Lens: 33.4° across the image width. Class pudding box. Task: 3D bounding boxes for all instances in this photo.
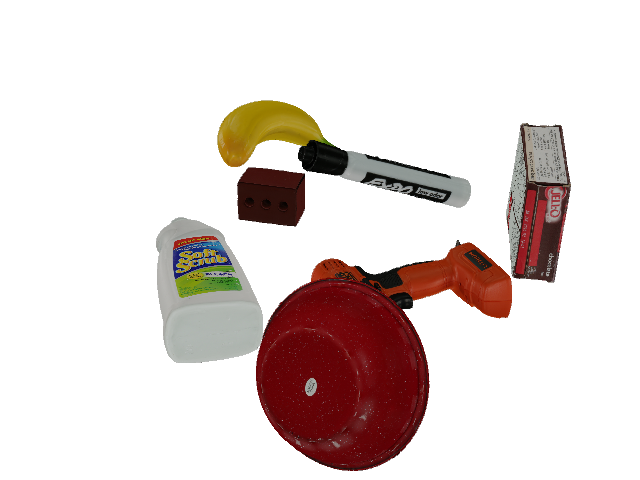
[{"bbox_3d":[0.178,-0.033,0.874,0.039,0.090,0.113,5,32,3],"label":"pudding box"}]

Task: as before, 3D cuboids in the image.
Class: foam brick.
[{"bbox_3d":[-0.061,-0.055,1.339,0.078,0.053,0.051,7,29,11],"label":"foam brick"}]

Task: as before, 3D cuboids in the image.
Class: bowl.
[{"bbox_3d":[0.004,0.113,0.864,0.162,0.162,0.055,0,3,30],"label":"bowl"}]

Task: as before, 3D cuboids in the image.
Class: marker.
[{"bbox_3d":[0.040,-0.041,0.652,0.120,0.020,0.020,12,-6,-30],"label":"marker"}]

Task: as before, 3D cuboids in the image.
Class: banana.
[{"bbox_3d":[-0.047,-0.100,0.972,0.070,0.037,0.197,36,23,20],"label":"banana"}]

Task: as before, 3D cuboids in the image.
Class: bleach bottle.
[{"bbox_3d":[-0.137,0.038,1.145,0.102,0.068,0.251,-5,26,-16],"label":"bleach bottle"}]

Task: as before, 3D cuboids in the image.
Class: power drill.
[{"bbox_3d":[0.100,0.060,1.111,0.187,0.057,0.185,-8,27,-18],"label":"power drill"}]
